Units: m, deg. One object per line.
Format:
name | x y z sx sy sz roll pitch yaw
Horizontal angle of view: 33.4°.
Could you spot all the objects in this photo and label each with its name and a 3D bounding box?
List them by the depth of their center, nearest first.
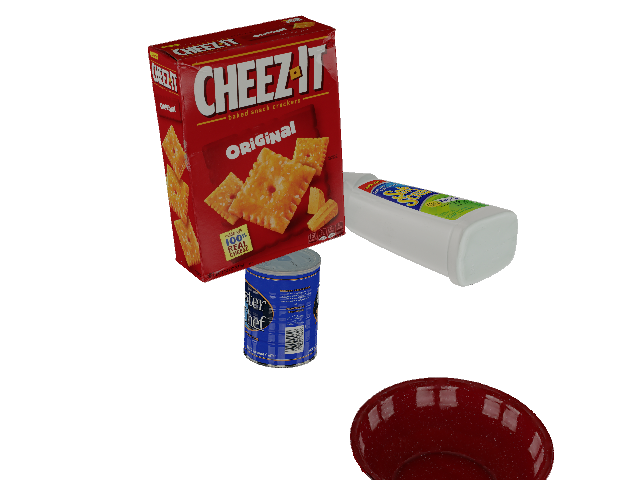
bowl | 0.104 0.180 0.862 0.162 0.055 0.162 1 31 -1
cracker box | -0.062 -0.086 0.997 0.163 0.214 0.072 -18 29 -28
bleach bottle | 0.077 -0.026 1.117 0.251 0.068 0.102 20 28 40
coffee can | -0.053 0.087 1.447 0.103 0.140 0.103 2 20 -1
